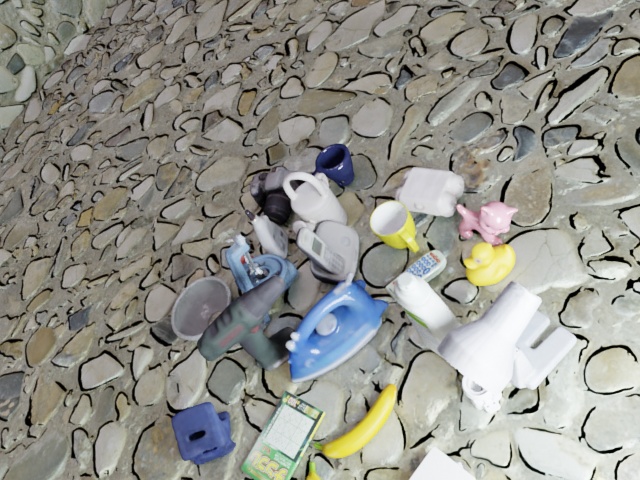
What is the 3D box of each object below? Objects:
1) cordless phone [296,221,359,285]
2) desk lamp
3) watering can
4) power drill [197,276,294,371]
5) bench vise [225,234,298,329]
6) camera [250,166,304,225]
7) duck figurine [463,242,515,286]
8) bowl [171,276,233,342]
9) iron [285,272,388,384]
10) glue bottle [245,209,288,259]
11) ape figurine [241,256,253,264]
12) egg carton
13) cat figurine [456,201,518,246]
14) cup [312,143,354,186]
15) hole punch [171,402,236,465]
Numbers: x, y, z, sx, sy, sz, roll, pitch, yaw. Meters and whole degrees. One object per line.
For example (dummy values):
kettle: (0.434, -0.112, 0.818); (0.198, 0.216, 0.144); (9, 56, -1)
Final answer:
cordless phone: (0.012, 0.004, 1.258); (0.094, 0.186, 0.147); (-9, 54, 24)
desk lamp: (0.310, 0.169, 0.954); (0.203, 0.214, 0.117); (-46, 48, -6)
watering can: (-0.017, -0.086, 1.332); (0.100, 0.195, 0.172); (-21, 50, 16)
power drill: (-0.129, 0.186, 1.194); (0.229, 0.209, 0.075); (-36, 48, 3)
bench vise: (-0.153, 0.098, 1.261); (0.121, 0.220, 0.207); (7, 62, 33)
camera: (-0.119, -0.113, 1.472); (0.142, 0.101, 0.137); (-5, 56, 27)
duck figurine: (0.329, 0.035, 1.125); (0.104, 0.086, 0.077); (-31, 48, 7)
bowl: (-0.268, 0.176, 1.369); (0.167, 0.075, 0.167); (-15, 52, 20)
iron: (0.009, 0.178, 1.167); (0.258, 0.142, 0.118); (-44, 48, -5)
glue bottle: (-0.130, -0.022, 1.365); (0.037, 0.174, 0.078); (-12, 53, 22)
ape figurine: (-0.176, 0.066, 1.384); (0.077, 0.092, 0.076); (-28, 49, 10)
egg carton: (0.243, -0.106, 1.284); (0.149, 0.070, 0.107); (11, 64, 35)
cat figurine: (0.334, -0.045, 1.156); (0.127, 0.118, 0.067); (20, 70, 38)
cup: (0.037, -0.169, 1.427); (0.118, 0.095, 0.091); (-43, 48, -4)
hole punch: (-0.243, 0.401, 1.185); (0.108, 0.091, 0.101); (-25, 49, 12)
